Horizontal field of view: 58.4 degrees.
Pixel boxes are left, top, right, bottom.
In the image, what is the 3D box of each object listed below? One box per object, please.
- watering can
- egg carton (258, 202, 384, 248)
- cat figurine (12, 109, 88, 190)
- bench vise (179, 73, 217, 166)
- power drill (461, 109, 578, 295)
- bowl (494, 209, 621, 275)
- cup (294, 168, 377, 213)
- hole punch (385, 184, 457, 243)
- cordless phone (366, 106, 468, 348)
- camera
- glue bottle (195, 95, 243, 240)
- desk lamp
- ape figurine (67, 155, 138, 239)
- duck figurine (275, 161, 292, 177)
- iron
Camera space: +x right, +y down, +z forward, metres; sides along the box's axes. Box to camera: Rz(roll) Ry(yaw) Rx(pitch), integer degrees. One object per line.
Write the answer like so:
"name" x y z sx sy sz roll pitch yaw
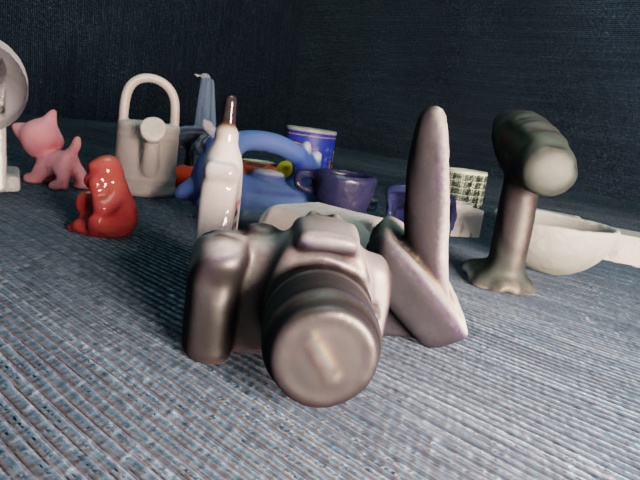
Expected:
"watering can" -0.277 -0.171 0.935 0.101 0.194 0.172 -3 17 -43
"egg carton" 0.006 0.002 0.619 0.149 0.069 0.107 16 14 33
"cat figurine" -0.423 -0.146 0.902 0.127 0.118 0.067 14 13 24
"bench vise" -0.225 -0.229 1.177 0.122 0.220 0.206 -1 15 -38
"power drill" 0.227 -0.050 0.678 0.075 0.208 0.229 8 12 1
"bowl" 0.322 0.006 0.801 0.167 0.075 0.167 8 12 -1
"cup" 0.017 -0.051 0.810 0.118 0.095 0.091 8 12 -3
"hole punch" 0.147 -0.039 0.852 0.108 0.091 0.101 12 13 16
"cordless phone" 0.089 -0.017 0.485 0.094 0.185 0.147 9 12 3
"camera" -0.017 0.037 0.366 0.143 0.101 0.136 7 12 -6
"glue bottle" -0.091 -0.046 0.529 0.037 0.173 0.078 7 12 -6
"desk lamp" -0.463 -0.173 0.774 0.118 0.213 0.202 1 14 -29
"ape figurine" -0.242 -0.050 0.642 0.076 0.092 0.077 4 13 -18
"duck figurine" -0.059 -0.089 0.961 0.077 0.086 0.104 8 12 0
"iron" -0.071 -0.093 0.835 0.259 0.141 0.118 -1 15 -37
